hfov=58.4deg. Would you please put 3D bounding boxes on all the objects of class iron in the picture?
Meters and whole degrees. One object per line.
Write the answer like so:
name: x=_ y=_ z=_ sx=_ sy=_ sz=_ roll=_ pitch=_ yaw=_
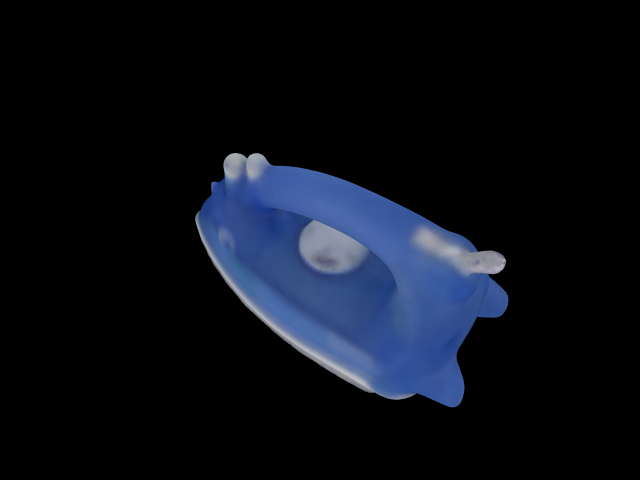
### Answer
iron: x=0.004 y=0.001 z=0.400 sx=0.257 sy=0.141 sz=0.119 roll=26 pitch=60 yaw=17
